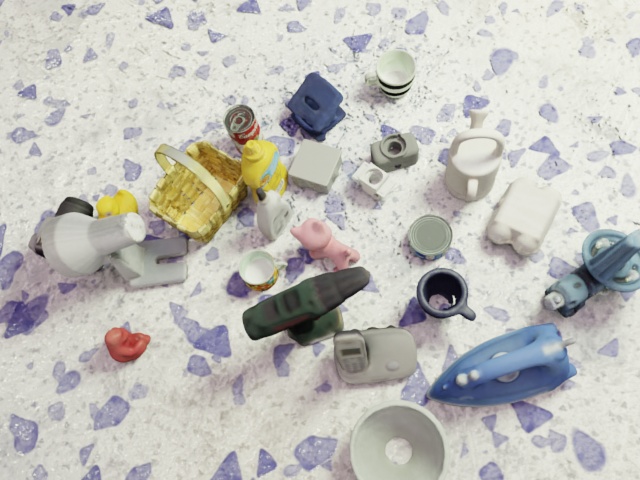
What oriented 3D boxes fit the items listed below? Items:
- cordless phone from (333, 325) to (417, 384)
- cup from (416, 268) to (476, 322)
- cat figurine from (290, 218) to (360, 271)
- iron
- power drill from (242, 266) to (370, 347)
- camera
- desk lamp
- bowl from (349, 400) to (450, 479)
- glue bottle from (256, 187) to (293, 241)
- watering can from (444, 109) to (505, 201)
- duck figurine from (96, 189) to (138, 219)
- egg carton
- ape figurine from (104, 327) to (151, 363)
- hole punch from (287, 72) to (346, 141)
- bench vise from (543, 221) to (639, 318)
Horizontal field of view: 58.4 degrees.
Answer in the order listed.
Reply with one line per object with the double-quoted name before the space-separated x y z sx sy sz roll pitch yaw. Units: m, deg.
"cordless phone" 0.093 0.189 0.986 0.147 0.185 0.094 -10 69 4
"cup" 0.231 0.114 1.044 0.117 0.095 0.092 38 79 18
"cat figurine" 0.010 0.004 1.101 0.127 0.118 0.067 30 77 17
"iron" 0.306 0.219 0.970 0.258 0.141 0.118 -20 68 0
"power drill" -0.015 0.122 1.012 0.229 0.208 0.075 -21 68 -1
"camera" -0.514 -0.019 1.187 0.143 0.101 0.137 13 72 12
"desk lamp" -0.384 0.014 1.097 0.203 0.214 0.118 -8 69 5
"bowl" 0.135 0.361 0.976 0.167 0.075 0.167 -2 70 7
"glue bottle" -0.097 -0.061 1.109 0.037 0.173 0.078 30 76 17
"watering can" 0.291 -0.165 1.085 0.101 0.194 0.173 -15 69 2
"duck figurine" -0.433 -0.065 1.201 0.077 0.086 0.104 13 72 12
"egg carton" 0.389 -0.047 1.096 0.107 0.069 0.150 26 75 16
"ape figurine" -0.378 0.194 1.095 0.076 0.092 0.077 -43 70 -9
"hole punch" -0.008 -0.285 1.224 0.101 0.091 0.108 -44 70 -9
"bench vise" 0.484 0.056 0.965 0.121 0.220 0.207 37 79 18
